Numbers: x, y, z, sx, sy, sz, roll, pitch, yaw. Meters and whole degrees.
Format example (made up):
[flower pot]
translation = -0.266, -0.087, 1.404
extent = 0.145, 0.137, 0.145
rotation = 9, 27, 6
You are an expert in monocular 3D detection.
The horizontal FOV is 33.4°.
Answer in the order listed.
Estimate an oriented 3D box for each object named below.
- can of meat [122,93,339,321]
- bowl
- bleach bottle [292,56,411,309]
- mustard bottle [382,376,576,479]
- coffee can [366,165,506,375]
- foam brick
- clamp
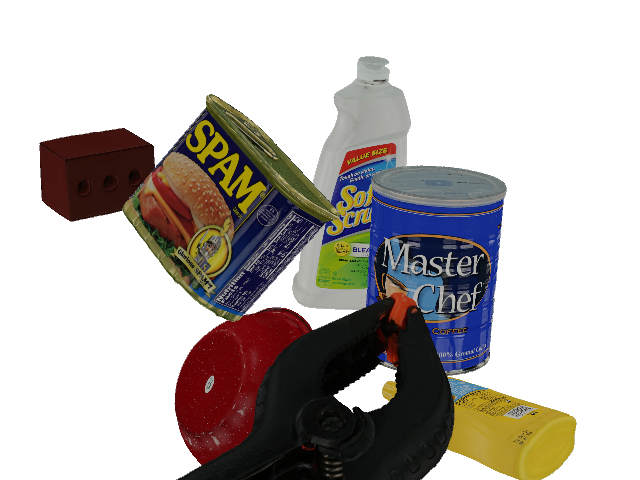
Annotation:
[can of meat]
translation = -0.053, -0.018, 0.598
extent = 0.102, 0.084, 0.057
rotation = 49, 12, 34
[bowl]
translation = -0.073, 0.126, 0.893
extent = 0.055, 0.162, 0.162
rotation = 25, -16, -37
[bleach bottle]
translation = 0.032, -0.056, 1.054
extent = 0.102, 0.251, 0.068
rotation = 2, 24, -7
[mustard bottle]
translation = 0.137, 0.168, 1.015
extent = 0.192, 0.058, 0.096
rotation = 15, 22, 41
[coffee can]
translation = 0.087, 0.021, 0.834
extent = 0.103, 0.140, 0.103
rotation = 2, 17, -1
[foam brick]
translation = -0.179, -0.054, 0.857
extent = 0.078, 0.053, 0.051
rotation = -16, 31, -33
[clamp]
translation = 0.011, 0.088, 0.403
extent = 0.120, 0.039, 0.171
rotation = 27, 50, 20
